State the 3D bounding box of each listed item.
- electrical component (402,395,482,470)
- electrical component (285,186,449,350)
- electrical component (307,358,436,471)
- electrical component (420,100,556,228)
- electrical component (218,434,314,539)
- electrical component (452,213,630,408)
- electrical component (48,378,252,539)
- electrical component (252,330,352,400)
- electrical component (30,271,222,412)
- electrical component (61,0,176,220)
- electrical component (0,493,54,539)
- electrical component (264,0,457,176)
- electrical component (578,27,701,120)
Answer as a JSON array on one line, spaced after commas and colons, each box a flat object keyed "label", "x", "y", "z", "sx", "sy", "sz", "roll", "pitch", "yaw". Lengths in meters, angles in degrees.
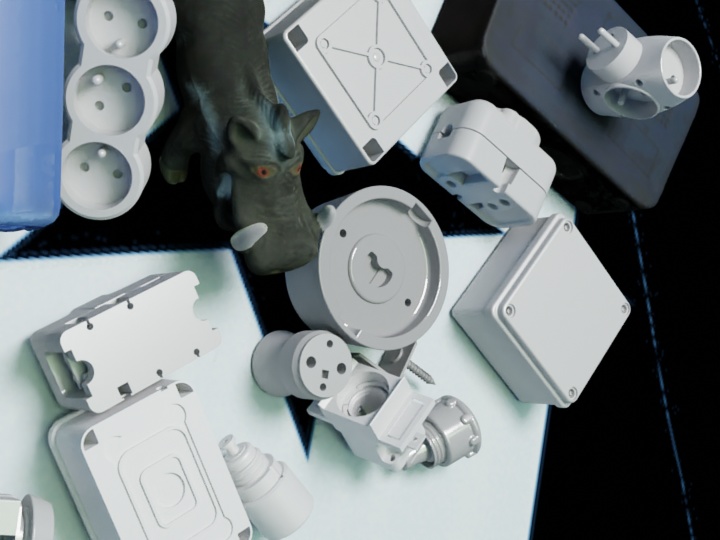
[{"label": "electrical component", "x": 0.052, "y": 0.122, "z": 0.769, "sx": 0.062, "sy": 0.048, "sz": 0.048, "roll": -25, "pitch": 102, "yaw": -27}, {"label": "electrical component", "x": 0.000, "y": 0.000, "z": 0.727, "sx": 0.108, "sy": 0.060, "sz": 0.108, "roll": 2, "pitch": 86, "yaw": -36}, {"label": "electrical component", "x": 0.011, "y": 0.100, "z": 0.724, "sx": 0.042, "sy": 0.081, "sz": 0.063, "roll": -51, "pitch": 138, "yaw": -26}, {"label": "electrical component", "x": 0.099, "y": -0.082, "z": 0.808, "sx": 0.095, "sy": 0.054, "sz": 0.059, "roll": 36, "pitch": 67, "yaw": -29}, {"label": "electrical component", "x": -0.063, "y": 0.136, "z": 0.685, "sx": 0.040, "sy": 0.040, "sz": 0.078, "roll": -47, "pitch": 114, "yaw": -28}, {"label": "electrical component", "x": 0.142, "y": 0.031, "z": 0.832, "sx": 0.108, "sy": 0.056, "sz": 0.108, "roll": 51, "pitch": 61, "yaw": -23}, {"label": "electrical component", "x": -0.124, "y": 0.126, "z": 0.630, "sx": 0.078, "sy": 0.057, "sz": 0.113, "roll": -28, "pitch": 104, "yaw": -34}, {"label": "electrical component", "x": -0.037, "y": 0.061, "z": 0.699, "sx": 0.045, "sy": 0.055, "sz": 0.045, "roll": 3, "pitch": 86, "yaw": -36}, {"label": "electrical component", "x": -0.137, "y": 0.040, "z": 0.626, "sx": 0.089, "sy": 0.056, "sz": 0.050, "roll": -29, "pitch": 104, "yaw": -34}, {"label": "electrical component", "x": -0.140, "y": -0.104, "z": 0.625, "sx": 0.052, "sy": 0.073, "sz": 0.138, "roll": 11, "pitch": 106, "yaw": -8}, {"label": "electrical component", "x": -0.199, "y": 0.144, "z": 0.582, "sx": 0.055, "sy": 0.048, "sz": 0.066, "roll": 11, "pitch": 81, "yaw": -28}, {"label": "electrical component", "x": -0.004, "y": -0.140, "z": 0.734, "sx": 0.108, "sy": 0.056, "sz": 0.108, "roll": -47, "pitch": 114, "yaw": -28}, {"label": "electrical component", "x": 0.191, "y": -0.148, "z": 0.777, "sx": 0.079, "sy": 0.077, "sz": 0.044, "roll": 33, "pitch": 70, "yaw": -28}]
